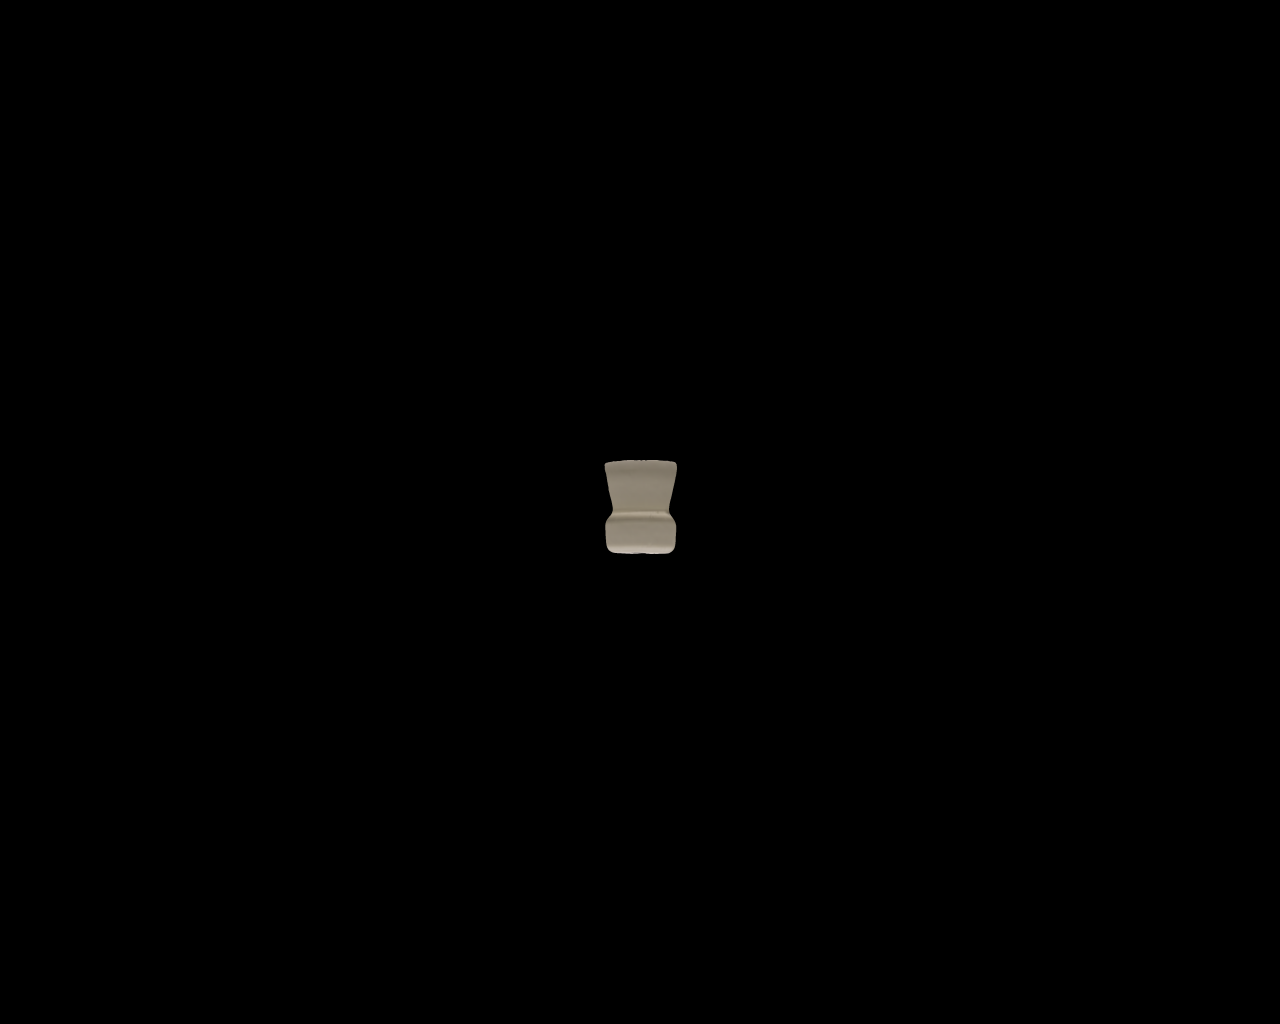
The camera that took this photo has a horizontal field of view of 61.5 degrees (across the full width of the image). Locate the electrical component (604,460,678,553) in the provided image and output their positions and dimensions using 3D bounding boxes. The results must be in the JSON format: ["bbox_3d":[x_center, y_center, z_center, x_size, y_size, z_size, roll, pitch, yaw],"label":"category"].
[{"bbox_3d":[0.001,-0.003,0.650,0.045,0.055,0.045,0,-2,0],"label":"electrical component"}]
